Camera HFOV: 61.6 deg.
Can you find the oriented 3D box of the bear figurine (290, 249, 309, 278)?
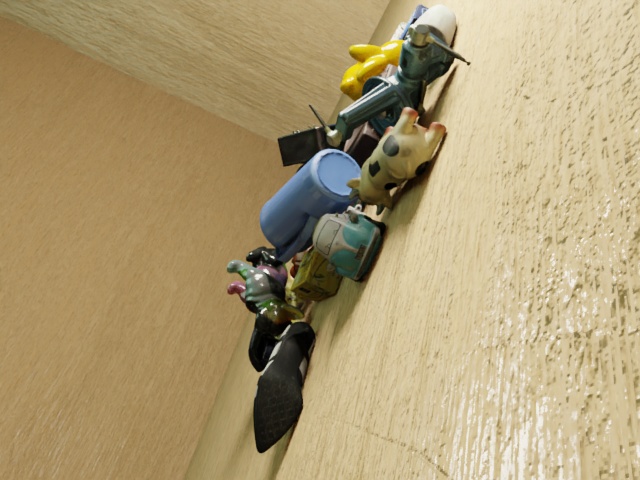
[{"bbox_3d":[-0.006,-0.004,1.283,0.120,0.132,0.195,-8,86,42],"label":"bear figurine"}]

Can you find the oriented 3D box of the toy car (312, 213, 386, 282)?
[{"bbox_3d":[0.040,-0.004,0.904,0.109,0.103,0.162,-64,10,10],"label":"toy car"}]

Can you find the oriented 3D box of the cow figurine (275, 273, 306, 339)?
[{"bbox_3d":[-0.074,0.162,1.332,0.098,0.068,0.167,111,176,-49],"label":"cow figurine"}]

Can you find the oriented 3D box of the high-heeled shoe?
[{"bbox_3d":[-0.069,0.256,0.965,0.249,0.086,0.145,-65,3,-25],"label":"high-heeled shoe"}]

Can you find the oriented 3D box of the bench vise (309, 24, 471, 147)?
[{"bbox_3d":[0.111,-0.233,0.884,0.241,0.129,0.223,-34,-12,-19],"label":"bench vise"}]

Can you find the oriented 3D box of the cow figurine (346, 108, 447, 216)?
[{"bbox_3d":[0.111,-0.113,0.839,0.127,0.085,0.195,-61,7,-10],"label":"cow figurine"}]

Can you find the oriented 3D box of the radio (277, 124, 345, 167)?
[{"bbox_3d":[0.024,-0.230,1.257,0.131,0.073,0.229,-4,13,42],"label":"radio"}]

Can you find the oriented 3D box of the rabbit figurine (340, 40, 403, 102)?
[{"bbox_3d":[0.130,-0.390,1.206,0.173,0.162,0.122,-27,71,42],"label":"rabbit figurine"}]

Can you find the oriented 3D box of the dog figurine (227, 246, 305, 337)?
[{"bbox_3d":[-0.102,0.125,1.222,0.191,0.219,0.108,-28,-36,-42],"label":"dog figurine"}]

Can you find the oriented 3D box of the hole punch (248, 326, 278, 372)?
[{"bbox_3d":[-0.137,0.267,1.364,0.115,0.092,0.142,116,169,-45],"label":"hole punch"}]

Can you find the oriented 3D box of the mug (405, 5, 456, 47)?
[{"bbox_3d":[0.209,-0.378,1.003,0.107,0.081,0.109,-58,-3,-32],"label":"mug"}]

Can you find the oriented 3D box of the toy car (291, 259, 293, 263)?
[{"bbox_3d":[-0.037,0.031,1.434,0.201,0.056,0.073,-10,-67,-86],"label":"toy car"}]

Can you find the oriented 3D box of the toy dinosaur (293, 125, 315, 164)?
[{"bbox_3d":[-0.001,-0.245,1.574,0.471,0.198,0.105,146,144,-80],"label":"toy dinosaur"}]

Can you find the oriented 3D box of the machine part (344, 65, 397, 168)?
[{"bbox_3d":[0.125,-0.245,1.120,0.201,0.087,0.201,130,161,-64],"label":"machine part"}]

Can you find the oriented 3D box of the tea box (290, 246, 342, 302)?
[{"bbox_3d":[-0.002,0.065,1.105,0.169,0.068,0.098,143,149,-73],"label":"tea box"}]

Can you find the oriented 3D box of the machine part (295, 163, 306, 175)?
[{"bbox_3d":[-0.020,-0.141,1.298,0.243,0.079,0.079,65,-131,-89],"label":"machine part"}]

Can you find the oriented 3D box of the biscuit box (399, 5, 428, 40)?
[{"bbox_3d":[0.206,-0.444,1.253,0.202,0.063,0.059,124,167,-56],"label":"biscuit box"}]
